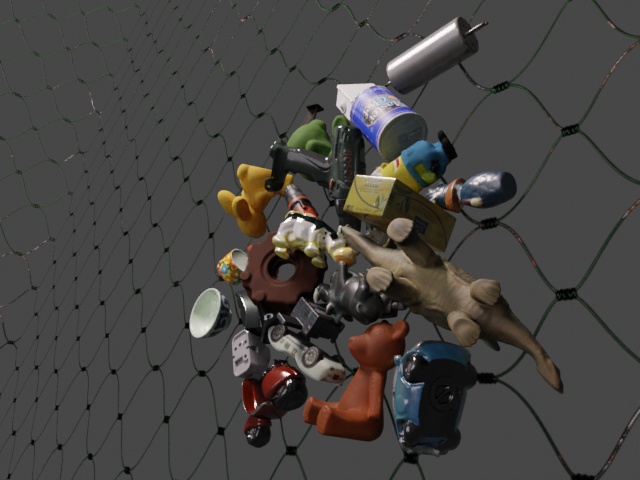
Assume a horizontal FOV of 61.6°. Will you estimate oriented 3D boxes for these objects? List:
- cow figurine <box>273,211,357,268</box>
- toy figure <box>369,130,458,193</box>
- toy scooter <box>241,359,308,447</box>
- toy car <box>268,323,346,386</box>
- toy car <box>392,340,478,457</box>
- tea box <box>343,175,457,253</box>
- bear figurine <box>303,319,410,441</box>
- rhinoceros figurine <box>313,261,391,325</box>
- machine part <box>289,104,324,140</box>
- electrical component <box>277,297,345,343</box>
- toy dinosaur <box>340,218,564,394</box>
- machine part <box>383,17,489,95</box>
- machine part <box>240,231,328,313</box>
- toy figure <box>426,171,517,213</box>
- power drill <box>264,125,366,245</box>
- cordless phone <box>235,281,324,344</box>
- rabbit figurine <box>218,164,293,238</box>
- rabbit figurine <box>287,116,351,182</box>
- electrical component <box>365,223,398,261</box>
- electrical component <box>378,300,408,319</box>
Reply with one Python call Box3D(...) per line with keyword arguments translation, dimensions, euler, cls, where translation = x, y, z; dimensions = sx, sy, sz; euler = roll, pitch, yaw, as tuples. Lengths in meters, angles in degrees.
Box3D(translation=(-0.001, -0.002, 1.032), dimensions=(0.168, 0.068, 0.098), euler=(13, 61, 17), cls="cow figurine")
Box3D(translation=(0.164, -0.118, 0.973), dimensions=(0.180, 0.089, 0.082), euler=(-31, 4, 23), cls="toy figure")
Box3D(translation=(-0.100, 0.295, 1.042), dimensions=(0.184, 0.075, 0.135), euler=(-54, 38, 19), cls="toy scooter")
Box3D(translation=(-0.028, 0.211, 1.004), dimensions=(0.202, 0.073, 0.056), euler=(22, 86, 52), cls="toy car")
Box3D(translation=(0.153, 0.222, 0.782), dimensions=(0.103, 0.109, 0.161), euler=(179, 102, -73), cls="toy car")
Box3D(translation=(0.134, -0.043, 0.890), dimensions=(0.098, 0.169, 0.068), euler=(13, 79, 50), cls="tea box")
Box3D(translation=(0.064, 0.213, 0.858), dimensions=(0.120, 0.132, 0.195), euler=(168, 117, -72), cls="bear figurine")
Box3D(translation=(0.056, 0.099, 0.958), dimensions=(0.190, 0.073, 0.112), euler=(13, 89, 64), cls="rhinoceros figurine")
Box3D(translation=(-0.034, -0.269, 1.325), dimensions=(0.084, 0.039, 0.139), euler=(17, 84, 57), cls="machine part")
Box3D(translation=(-0.020, 0.144, 1.000), dimensions=(0.047, 0.119, 0.075), euler=(-58, 36, 8), cls="electrical component")
Box3D(translation=(0.151, 0.062, 0.778), dimensions=(0.105, 0.198, 0.472), euler=(-51, 49, 1), cls="toy dinosaur")
Box3D(translation=(0.218, -0.357, 1.054), dimensions=(0.243, 0.079, 0.079), euler=(-25, 52, 40), cls="machine part")
Box3D(translation=(-0.071, 0.062, 1.080), dimensions=(0.179, 0.056, 0.179), euler=(-6, 60, 10), cls="machine part")
Box3D(translation=(0.241, -0.075, 0.878), dimensions=(0.155, 0.064, 0.057), euler=(-9, 100, 52), cls="toy figure")
Box3D(translation=(-0.006, -0.118, 1.080), dimensions=(0.208, 0.086, 0.231), euler=(11, 98, 26), cls="power drill")
Box3D(translation=(-0.078, 0.116, 1.133), dimensions=(0.184, 0.088, 0.147), euler=(-38, 43, 13), cls="cordless phone")
Box3D(translation=(-0.154, -0.088, 1.286), dimensions=(0.122, 0.162, 0.173), euler=(21, 103, 40), cls="rabbit figurine")
Box3D(translation=(0.025, -0.182, 1.171), dimensions=(0.170, 0.121, 0.159), euler=(35, 90, 34), cls="rabbit figurine")
Box3D(translation=(0.110, -0.002, 0.995), dimensions=(0.078, 0.045, 0.102), euler=(-22, 53, 39), cls="electrical component")
Box3D(translation=(0.118, 0.104, 0.940), dimensions=(0.094, 0.021, 0.063), euler=(-17, 56, 51), cls="electrical component")
